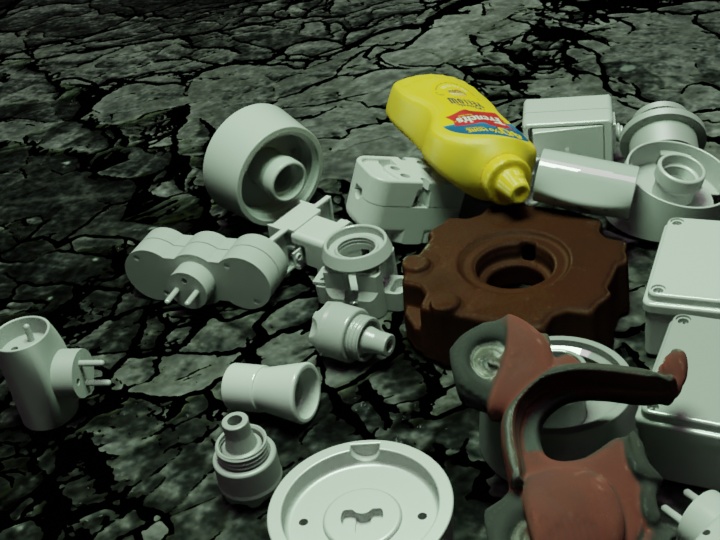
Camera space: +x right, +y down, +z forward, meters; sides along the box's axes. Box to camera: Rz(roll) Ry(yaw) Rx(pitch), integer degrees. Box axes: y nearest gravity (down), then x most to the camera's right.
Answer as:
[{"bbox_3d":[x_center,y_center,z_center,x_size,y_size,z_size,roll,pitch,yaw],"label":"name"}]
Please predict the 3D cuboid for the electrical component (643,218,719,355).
[{"bbox_3d":[0.269,0.015,0.781,0.109,0.056,0.108,6,37,22],"label":"electrical component"}]

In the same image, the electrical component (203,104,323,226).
[{"bbox_3d":[-0.083,-0.092,0.992,0.108,0.108,0.060,-30,44,-28],"label":"electrical component"}]

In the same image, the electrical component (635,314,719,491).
[{"bbox_3d":[0.241,0.086,0.683,0.109,0.056,0.108,8,38,25],"label":"electrical component"}]

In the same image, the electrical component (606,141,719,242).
[{"bbox_3d":[0.262,-0.062,0.907,0.099,0.064,0.099,4,43,-4],"label":"electrical component"}]

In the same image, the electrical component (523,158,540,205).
[{"bbox_3d":[0.129,-0.090,0.987,0.081,0.043,0.043,22,45,39],"label":"electrical component"}]

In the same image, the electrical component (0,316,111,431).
[{"bbox_3d":[-0.224,0.077,0.798,0.079,0.077,0.043,-2,34,12],"label":"electrical component"}]

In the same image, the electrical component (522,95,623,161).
[{"bbox_3d":[0.200,-0.121,0.998,0.096,0.061,0.061,-2,34,12],"label":"electrical component"}]

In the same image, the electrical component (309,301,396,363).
[{"bbox_3d":[-0.004,0.050,0.813,0.062,0.043,0.043,14,40,30],"label":"electrical component"}]

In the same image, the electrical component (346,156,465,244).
[{"bbox_3d":[0.039,-0.061,0.937,0.095,0.059,0.053,0,29,-26],"label":"electrical component"}]

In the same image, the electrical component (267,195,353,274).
[{"bbox_3d":[-0.040,-0.025,0.935,0.064,0.042,0.081,19,44,34],"label":"electrical component"}]

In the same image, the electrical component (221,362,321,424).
[{"bbox_3d":[-0.067,0.086,0.777,0.065,0.044,0.044,2,35,26],"label":"electrical component"}]

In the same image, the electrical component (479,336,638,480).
[{"bbox_3d":[0.130,0.087,0.706,0.108,0.060,0.108,-7,34,4],"label":"electrical component"}]

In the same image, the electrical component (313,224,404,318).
[{"bbox_3d":[0.000,0.000,0.873,0.078,0.057,0.058,5,36,22],"label":"electrical component"}]

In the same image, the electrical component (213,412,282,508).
[{"bbox_3d":[-0.076,0.122,0.706,0.043,0.062,0.043,-7,34,5],"label":"electrical component"}]

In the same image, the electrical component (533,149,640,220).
[{"bbox_3d":[0.184,-0.068,0.878,0.077,0.043,0.079,13,-1,13],"label":"electrical component"}]

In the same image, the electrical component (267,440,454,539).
[{"bbox_3d":[0.004,0.159,0.632,0.108,0.060,0.108,-7,33,5],"label":"electrical component"}]

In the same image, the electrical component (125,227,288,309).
[{"bbox_3d":[-0.137,0.007,0.901,0.138,0.052,0.073,5,36,21],"label":"electrical component"}]

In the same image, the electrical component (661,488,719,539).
[{"bbox_3d":[0.207,0.151,0.607,0.077,0.043,0.079,-27,37,-24],"label":"electrical component"}]
